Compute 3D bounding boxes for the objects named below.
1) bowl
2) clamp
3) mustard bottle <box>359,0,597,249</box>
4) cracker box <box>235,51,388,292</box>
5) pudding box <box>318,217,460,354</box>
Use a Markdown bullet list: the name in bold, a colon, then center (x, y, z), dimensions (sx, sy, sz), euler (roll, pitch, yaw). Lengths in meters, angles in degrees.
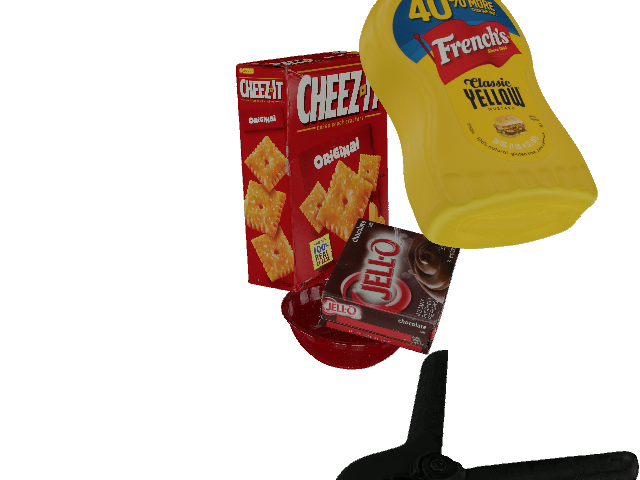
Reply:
- **bowl**: center (0.033, 0.105, 1.254), dimensions (0.162, 0.055, 0.162), euler (4, 24, -2)
- **clamp**: center (0.068, 0.144, 0.660), dimensions (0.209, 0.036, 0.165), euler (-23, 37, -31)
- **mustard bottle**: center (0.073, -0.090, 0.581), dimensions (0.096, 0.192, 0.058), euler (-6, -28, -22)
- **cracker box**: center (-0.001, -0.073, 1.054), dimensions (0.072, 0.214, 0.163), euler (10, 18, 36)
- **pudding box**: center (0.056, 0.034, 0.849), dimensions (0.090, 0.039, 0.113), euler (15, 34, 9)
